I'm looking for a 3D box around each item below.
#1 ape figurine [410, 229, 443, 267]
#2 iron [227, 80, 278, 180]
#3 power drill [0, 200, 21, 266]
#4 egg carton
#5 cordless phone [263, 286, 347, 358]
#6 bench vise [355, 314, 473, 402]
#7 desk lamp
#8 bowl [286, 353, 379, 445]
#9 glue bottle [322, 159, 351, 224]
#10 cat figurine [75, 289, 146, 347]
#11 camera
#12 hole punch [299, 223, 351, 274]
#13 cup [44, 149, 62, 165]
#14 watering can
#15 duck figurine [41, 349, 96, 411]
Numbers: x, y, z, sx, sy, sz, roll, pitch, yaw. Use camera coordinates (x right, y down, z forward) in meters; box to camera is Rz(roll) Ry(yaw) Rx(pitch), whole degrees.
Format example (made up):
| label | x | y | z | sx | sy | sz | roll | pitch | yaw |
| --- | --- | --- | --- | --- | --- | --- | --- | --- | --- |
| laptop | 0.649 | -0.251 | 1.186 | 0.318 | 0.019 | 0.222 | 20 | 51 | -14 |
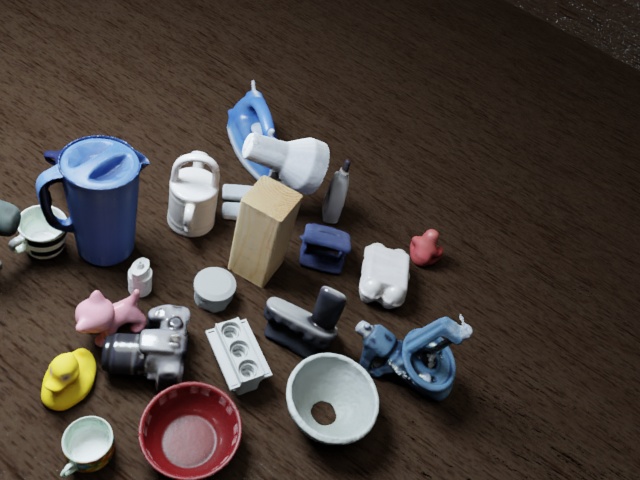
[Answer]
| label | x | y | z | sx | sy | sz | roll | pitch | yaw |
| --- | --- | --- | --- | --- | --- | --- | --- | --- | --- |
| ape figurine | 0.247 | 0.012 | 1.313 | 0.077 | 0.092 | 0.076 | 38 | 50 | 15 |
| iron | -0.140 | -0.260 | 1.386 | 0.119 | 0.141 | 0.258 | -9 | 54 | -24 |
| power drill | -0.629 | -0.022 | 0.972 | 0.230 | 0.208 | 0.075 | 8 | 48 | -11 |
| egg carton | 0.140 | 0.077 | 1.237 | 0.107 | 0.069 | 0.150 | 16 | 47 | -5 |
| cordless phone | -0.025 | 0.125 | 1.061 | 0.147 | 0.185 | 0.094 | 24 | 47 | 3 |
| bench vise | 0.169 | 0.201 | 1.036 | 0.207 | 0.219 | 0.121 | 13 | 48 | -7 |
| desk lamp | -0.100 | -0.137 | 1.244 | 0.203 | 0.213 | 0.118 | 4 | 49 | -15 |
| bowl | 0.015 | 0.289 | 1.008 | 0.167 | 0.075 | 0.167 | 9 | 48 | -10 |
| glue bottle | 0.042 | -0.119 | 1.303 | 0.037 | 0.173 | 0.078 | 7 | 49 | -12 |
| cat figurine | -0.367 | 0.126 | 0.993 | 0.128 | 0.118 | 0.067 | -26 | 62 | -34 |
| camera | -0.297 | 0.178 | 0.983 | 0.137 | 0.101 | 0.143 | 6 | 49 | -13 |
| hole punch | 0.011 | 0.004 | 1.242 | 0.109 | 0.091 | 0.101 | 14 | 48 | -6 |
| cup | -0.510 | -0.138 | 1.189 | 0.118 | 0.095 | 0.091 | 14 | 48 | -7 |
| watering can | -0.261 | -0.110 | 1.180 | 0.101 | 0.194 | 0.172 | -9 | 54 | -25 |
| duck figurine | -0.407 | 0.213 | 0.926 | 0.077 | 0.086 | 0.104 | 23 | 47 | 2 |
